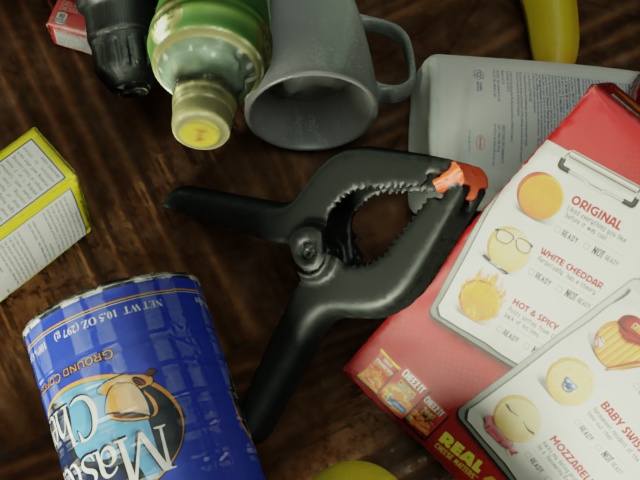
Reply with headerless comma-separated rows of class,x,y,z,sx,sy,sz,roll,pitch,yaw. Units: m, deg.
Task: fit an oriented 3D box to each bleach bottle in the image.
bleach bottle,0.185,-0.059,0.682,0.250,0.068,0.102,4,80,-8

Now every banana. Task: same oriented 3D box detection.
banana,0.130,-0.193,0.738,0.070,0.037,0.198,-38,74,14

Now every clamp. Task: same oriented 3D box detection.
clamp,-0.004,0.001,0.599,0.210,0.036,0.164,-36,68,30

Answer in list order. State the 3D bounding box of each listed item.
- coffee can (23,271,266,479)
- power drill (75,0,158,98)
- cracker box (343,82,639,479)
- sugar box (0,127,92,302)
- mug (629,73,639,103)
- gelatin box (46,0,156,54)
coffee can,-0.092,0.101,0.577,0.102,0.103,0.140,-17,73,-11
power drill,-0.192,-0.163,0.656,0.188,0.057,0.184,-11,81,7
cracker box,0.143,0.047,0.577,0.164,0.072,0.214,43,113,10
sugar box,-0.212,0.019,0.599,0.176,0.093,0.048,-37,78,-16
mug,0.230,-0.075,0.619,0.117,0.081,0.093,-26,88,-14
gelatin box,-0.124,-0.153,0.700,0.089,0.030,0.073,18,70,0
